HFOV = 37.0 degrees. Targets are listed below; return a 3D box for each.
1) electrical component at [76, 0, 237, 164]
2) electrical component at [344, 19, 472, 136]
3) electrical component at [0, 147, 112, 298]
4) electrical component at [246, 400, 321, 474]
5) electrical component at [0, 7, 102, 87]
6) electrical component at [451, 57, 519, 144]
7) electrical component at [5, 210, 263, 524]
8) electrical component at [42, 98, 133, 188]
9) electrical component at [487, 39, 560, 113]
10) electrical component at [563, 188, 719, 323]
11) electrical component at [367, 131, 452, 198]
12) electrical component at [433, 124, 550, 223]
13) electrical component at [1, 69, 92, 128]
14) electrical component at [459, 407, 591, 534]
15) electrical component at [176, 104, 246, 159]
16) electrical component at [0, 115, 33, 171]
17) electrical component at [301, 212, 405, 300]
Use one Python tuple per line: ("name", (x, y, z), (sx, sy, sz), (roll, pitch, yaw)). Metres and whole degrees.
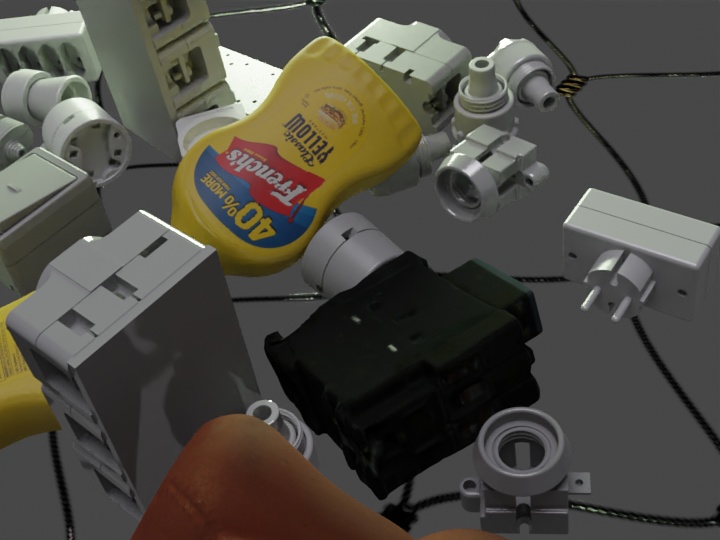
("electrical component", (-0.145, -0.162, 0.777), (0.062, 0.150, 0.089), (-38, 50, -24))
("electrical component", (0.037, -0.146, 0.797), (0.089, 0.050, 0.056), (27, 56, 32))
("electrical component", (-0.221, -0.040, 0.736), (0.062, 0.061, 0.096), (28, 56, 32))
("electrical component", (-0.045, 0.094, 0.568), (0.043, 0.062, 0.043), (-6, 45, 6))
("electrical component", (-0.260, -0.196, 0.906), (0.083, 0.047, 0.075), (-4, 46, 7))
("electrical component", (0.087, -0.118, 0.752), (0.048, 0.062, 0.048), (-5, 45, 5))
("electrical component", (-0.110, 0.055, 0.556), (0.062, 0.150, 0.089), (28, 57, 31))
("electrical component", (-0.202, -0.095, 0.792), (0.055, 0.055, 0.047), (-30, 44, -18))
("electrical component", (0.121, -0.137, 0.777), (0.043, 0.043, 0.062), (-23, 47, -11))
("electrical component", (0.156, 0.002, 0.629), (0.083, 0.047, 0.075), (21, 52, 28))
("electrical component", (0.031, -0.077, 0.736), (0.062, 0.043, 0.043), (-20, 45, -10))
("electrical component", (0.082, -0.062, 0.710), (0.066, 0.048, 0.055), (28, 49, 33))
("electrical component", (-0.246, -0.133, 0.844), (0.055, 0.045, 0.045), (11, 49, 21))
("electrical component", (0.082, 0.102, 0.540), (0.066, 0.055, 0.048), (-2, 46, 10))
("electrical component", (-0.093, -0.070, 0.744), (0.050, 0.055, 0.089), (-16, 45, -5))
("electrical component", (-0.284, -0.099, 0.819), (0.081, 0.043, 0.043), (22, 54, 29))
("electrical component", (0.000, 0.000, 0.658), (0.055, 0.055, 0.047), (-35, 53, -22))
